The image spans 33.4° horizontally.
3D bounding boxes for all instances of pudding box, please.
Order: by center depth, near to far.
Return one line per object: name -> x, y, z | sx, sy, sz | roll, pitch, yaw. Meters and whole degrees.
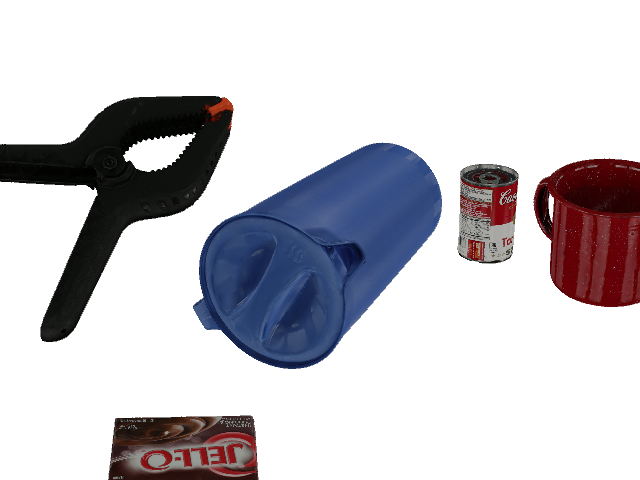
pudding box -> -0.104, 0.174, 0.816 | 0.113, 0.039, 0.090 | -2, 25, -5

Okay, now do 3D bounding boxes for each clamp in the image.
clamp -> -0.141, -0.033, 0.722 | 0.209, 0.165, 0.036 | -25, -21, -22

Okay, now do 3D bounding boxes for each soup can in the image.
soup can -> 0.197, -0.032, 1.266 | 0.068, 0.102, 0.068 | -1, 24, 0

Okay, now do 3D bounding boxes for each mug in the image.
mug -> 0.205, -0.009, 0.795 | 0.093, 0.081, 0.117 | -24, 35, -32

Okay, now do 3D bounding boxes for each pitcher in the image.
pitcher -> 0.005, 0.003, 0.929 | 0.149, 0.145, 0.242 | 23, 31, 20
